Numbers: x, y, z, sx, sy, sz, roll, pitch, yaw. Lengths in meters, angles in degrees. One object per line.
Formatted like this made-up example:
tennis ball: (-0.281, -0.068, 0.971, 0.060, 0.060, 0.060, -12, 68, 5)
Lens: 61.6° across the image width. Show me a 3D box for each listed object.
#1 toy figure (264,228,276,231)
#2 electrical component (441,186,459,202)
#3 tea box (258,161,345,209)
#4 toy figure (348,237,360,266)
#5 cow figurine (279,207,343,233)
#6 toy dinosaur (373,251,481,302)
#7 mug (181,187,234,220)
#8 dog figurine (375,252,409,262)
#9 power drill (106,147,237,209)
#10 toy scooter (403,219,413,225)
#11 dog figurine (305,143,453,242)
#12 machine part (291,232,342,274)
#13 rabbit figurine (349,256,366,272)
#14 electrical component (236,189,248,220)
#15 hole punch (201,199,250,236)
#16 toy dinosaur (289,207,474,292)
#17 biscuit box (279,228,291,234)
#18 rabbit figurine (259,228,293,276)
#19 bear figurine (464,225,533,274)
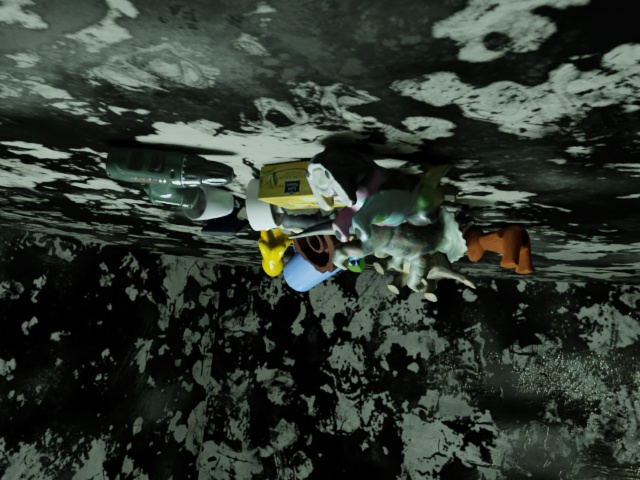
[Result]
toy figure: (-0.145, -0.055, 1.482, 0.064, 0.057, 0.154, 11, 178, 7)
electrical component: (0.239, -0.091, 1.052, 0.063, 0.021, 0.094, 2, 171, 18)
tea box: (-0.020, -0.100, 0.989, 0.170, 0.068, 0.098, 1, 171, 36)
toy figure: (0.085, -0.008, 1.349, 0.089, 0.082, 0.180, 1, 144, -14)
cow figurine: (-0.009, -0.059, 1.192, 0.167, 0.098, 0.068, 7, 166, -10)
toy dinosaur: (0.252, 0.051, 1.472, 0.472, 0.198, 0.104, 18, 141, 51)
mug: (-0.261, -0.084, 1.247, 0.110, 0.080, 0.107, -6, 176, 36)
dog figurine: (0.189, -0.019, 1.442, 0.172, 0.121, 0.191, 11, -174, -12)
power drill: (-0.274, -0.114, 1.022, 0.232, 0.086, 0.207, 8, 176, -7)
toy scooter: (0.117, -0.078, 1.037, 0.135, 0.075, 0.184, 17, -174, 30)
dog figurine: (0.108, -0.092, 0.873, 0.219, 0.191, 0.108, -29, -175, -25)
machine part: (-0.003, -0.004, 1.341, 0.056, 0.179, 0.179, -30, -167, -31)
rabbit figurine: (0.057, 0.019, 1.706, 0.170, 0.121, 0.159, 19, 180, 41)
electrical component: (-0.160, -0.079, 1.259, 0.078, 0.045, 0.102, 15, 153, -14)
hole punch: (-0.241, -0.072, 1.367, 0.142, 0.092, 0.116, -1, -158, 24)
toy dinosaur: (0.154, -0.014, 1.154, 0.405, 0.192, 0.131, 14, -153, -20)
biscuit box: (-0.006, -0.044, 1.450, 0.203, 0.059, 0.063, 4, 173, 6)
rabbit figurine: (-0.132, 0.026, 1.646, 0.122, 0.173, 0.162, 9, 177, -2)
bear figurine: (0.441, 0.023, 1.404, 0.196, 0.132, 0.120, -10, 159, 41)
